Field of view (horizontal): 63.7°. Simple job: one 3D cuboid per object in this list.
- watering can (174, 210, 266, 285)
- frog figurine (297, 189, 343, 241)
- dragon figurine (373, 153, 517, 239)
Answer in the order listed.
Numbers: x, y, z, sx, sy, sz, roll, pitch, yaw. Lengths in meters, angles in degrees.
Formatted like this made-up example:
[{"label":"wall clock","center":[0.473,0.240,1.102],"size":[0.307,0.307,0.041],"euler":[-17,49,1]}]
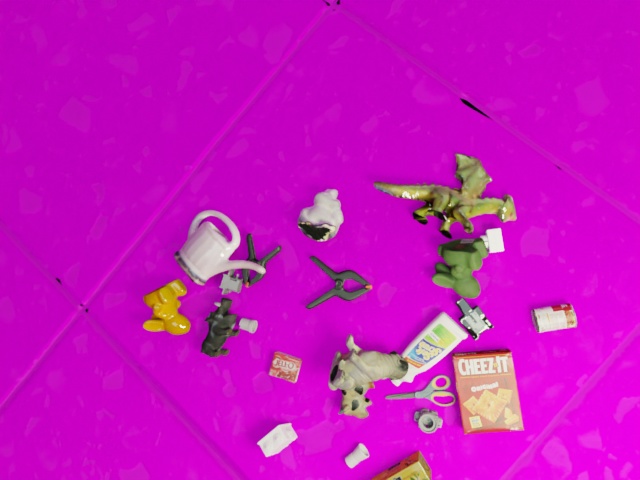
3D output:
[{"label":"watering can","center":[-0.330,0.051,1.624],"size":[0.224,0.103,0.353],"euler":[-47,57,4]},{"label":"frog figurine","center":[0.005,-0.081,1.604],"size":[0.137,0.120,0.163],"euler":[-4,48,20]},{"label":"dragon figurine","center":[0.389,-0.151,1.532],"size":[0.412,0.120,0.245],"euler":[33,74,12]}]
